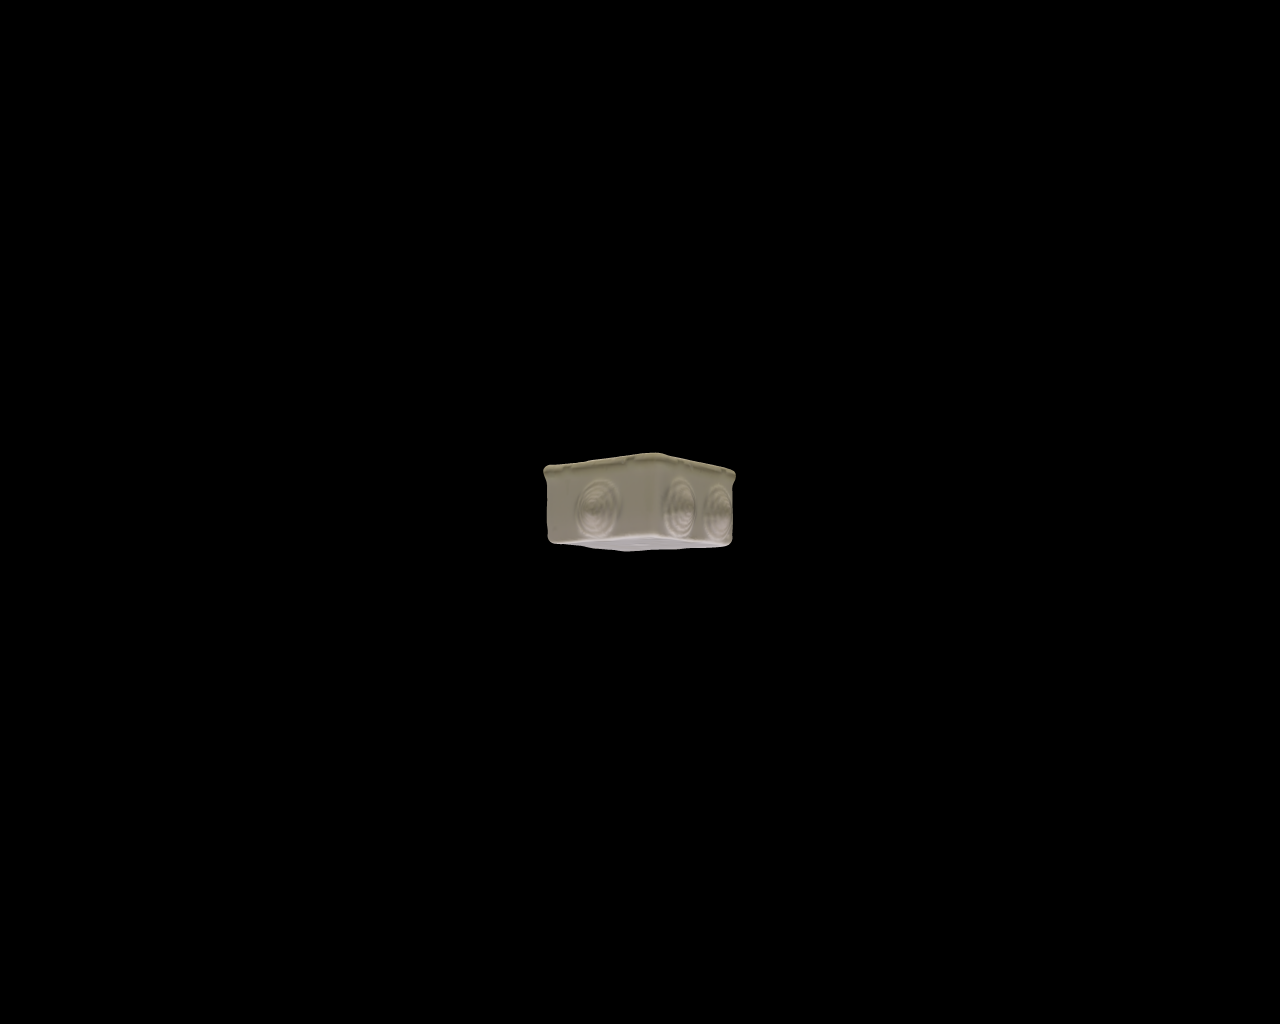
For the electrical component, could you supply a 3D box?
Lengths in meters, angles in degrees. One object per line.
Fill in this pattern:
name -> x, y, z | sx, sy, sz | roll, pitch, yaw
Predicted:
electrical component -> 0.001, -0.003, 0.650 | 0.099, 0.048, 0.100 | -5, -8, 35
